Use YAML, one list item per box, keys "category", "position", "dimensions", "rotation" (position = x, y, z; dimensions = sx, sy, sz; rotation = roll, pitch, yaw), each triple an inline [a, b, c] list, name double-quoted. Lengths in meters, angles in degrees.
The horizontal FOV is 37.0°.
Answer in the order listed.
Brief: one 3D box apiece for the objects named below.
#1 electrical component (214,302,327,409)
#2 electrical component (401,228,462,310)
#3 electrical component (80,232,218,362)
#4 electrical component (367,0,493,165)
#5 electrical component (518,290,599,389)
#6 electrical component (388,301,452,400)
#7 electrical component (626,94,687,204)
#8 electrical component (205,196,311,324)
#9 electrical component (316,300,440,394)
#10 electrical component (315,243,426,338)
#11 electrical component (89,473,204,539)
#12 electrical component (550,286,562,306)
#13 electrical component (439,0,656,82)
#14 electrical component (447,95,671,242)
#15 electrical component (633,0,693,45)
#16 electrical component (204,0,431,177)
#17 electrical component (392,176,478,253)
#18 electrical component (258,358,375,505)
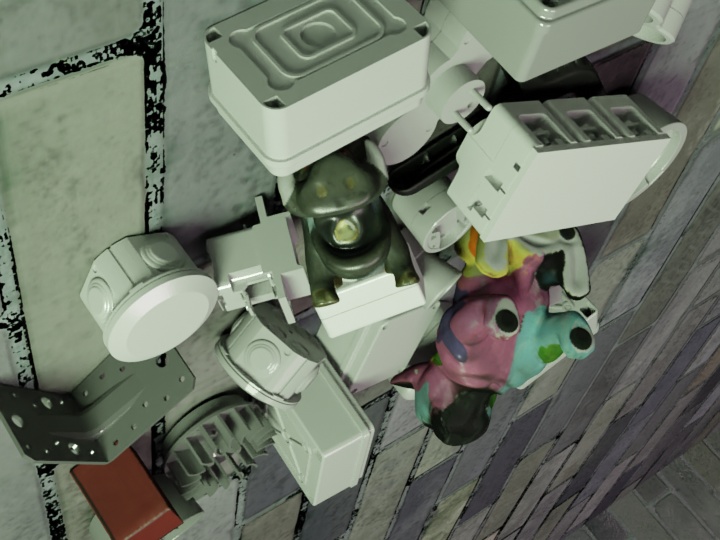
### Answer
- category: "electrical component"
  position: [-0.070, 0.067, 0.846]
  dimensions: [0.051, 0.080, 0.080]
  rotation: [-51, 153, 12]
- category: "electrical component"
  position: [0.048, -0.004, 0.905]
  dimensions: [0.044, 0.065, 0.044]
  rotation: [-46, 173, -7]
- category: "electrical component"
  position: [-0.138, 0.018, 0.701]
  dimensions: [0.080, 0.051, 0.080]
  rotation: [-31, 154, -17]
- category: "electrical component"
  position: [0.057, -0.122, 0.711]
  dimensions: [0.138, 0.073, 0.052]
  rotation: [-50, 153, 21]
- category: "electrical component"
  position: [0.172, 0.047, 1.111]
  dimensions: [0.109, 0.108, 0.056]
  rotation: [-36, 153, -8]
- category: "electrical component"
  position: [0.071, 0.085, 1.095]
  dimensions: [0.095, 0.059, 0.054]
  rotation: [-50, 154, 20]
- category: "electrical component"
  position: [0.240, -0.113, 0.995]
  dimensions: [0.108, 0.060, 0.108]
  rotation: [-31, 154, -17]
- category: "electrical component"
  position: [-0.071, -0.004, 0.739]
  dimensions: [0.064, 0.081, 0.042]
  rotation: [-14, 152, -2]
- category: "electrical component"
  position: [0.014, 0.050, 0.958]
  dimensions: [0.078, 0.057, 0.113]
  rotation: [-20, 149, -36]
- category: "electrical component"
  position: [0.000, 0.000, 0.854]
  dimensions: [0.083, 0.047, 0.075]
  rotation: [-21, 113, 9]
- category: "electrical component"
  position: [-0.192, 0.232, 0.968]
  dimensions: [0.099, 0.064, 0.099]
  rotation: [-31, 154, -17]
- category: "electrical component"
  position: [0.148, -0.005, 1.044]
  dimensions: [0.047, 0.083, 0.075]
  rotation: [-18, 110, -39]
- category: "electrical component"
  position: [0.108, -0.180, 0.645]
  dimensions: [0.109, 0.108, 0.056]
  rotation: [-26, 154, -27]
- category: "electrical component"
  position: [0.150, -0.083, 0.826]
  dimensions: [0.150, 0.061, 0.089]
  rotation: [-10, 142, -37]
- category: "electrical component"
  position: [0.210, -0.222, 0.784]
  dimensions: [0.138, 0.052, 0.073]
  rotation: [17, 97, -61]
- category: "electrical component"
  position: [-0.023, -0.113, 0.610]
  dimensions: [0.113, 0.078, 0.057]
  rotation: [-30, 151, -20]
- category: "electrical component"
  position: [0.059, -0.050, 0.866]
  dimensions: [0.055, 0.047, 0.055]
  rotation: [-31, 154, -17]
- category: "electrical component"
  position: [-0.043, 0.138, 0.966]
  dimensions: [0.056, 0.108, 0.108]
  rotation: [-25, 152, -23]
